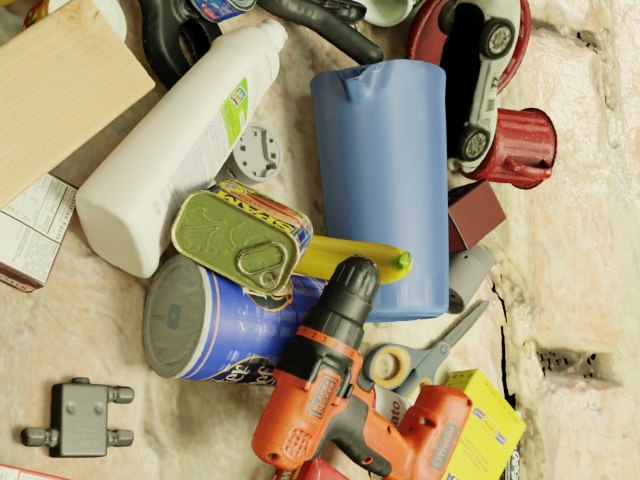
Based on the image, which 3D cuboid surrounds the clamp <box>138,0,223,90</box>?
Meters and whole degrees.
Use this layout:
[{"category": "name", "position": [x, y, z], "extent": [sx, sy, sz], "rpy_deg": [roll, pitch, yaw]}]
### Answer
[{"category": "clamp", "position": [-0.127, -0.214, 0.972], "extent": [0.164, 0.036, 0.210], "rpy_deg": [-32, 105, -51]}]

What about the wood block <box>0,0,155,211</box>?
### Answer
[{"category": "wood block", "position": [-0.231, -0.084, 0.780], "extent": [0.091, 0.090, 0.205], "rpy_deg": [53, 48, -14]}]

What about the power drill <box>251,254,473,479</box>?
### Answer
[{"category": "power drill", "position": [0.045, 0.126, 0.900], "extent": [0.187, 0.057, 0.184], "rpy_deg": [33, 79, -33]}]

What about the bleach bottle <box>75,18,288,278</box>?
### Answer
[{"category": "bleach bottle", "position": [-0.104, -0.092, 0.908], "extent": [0.068, 0.102, 0.250], "rpy_deg": [26, 61, 16]}]

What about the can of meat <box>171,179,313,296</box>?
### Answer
[{"category": "can of meat", "position": [-0.060, -0.006, 0.876], "extent": [0.102, 0.057, 0.084], "rpy_deg": [27, 16, 3]}]

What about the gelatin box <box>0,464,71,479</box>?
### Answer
[{"category": "gelatin box", "position": [-0.229, 0.182, 0.774], "extent": [0.089, 0.073, 0.030], "rpy_deg": [23, 66, -33]}]

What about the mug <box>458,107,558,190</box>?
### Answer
[{"category": "mug", "position": [0.204, -0.097, 1.163], "extent": [0.081, 0.117, 0.093], "rpy_deg": [2, 122, -32]}]

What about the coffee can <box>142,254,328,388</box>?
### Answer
[{"category": "coffee can", "position": [-0.065, 0.073, 0.910], "extent": [0.140, 0.103, 0.103], "rpy_deg": [11, 72, -36]}]

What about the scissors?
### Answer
[{"category": "scissors", "position": [0.108, 0.106, 1.094], "extent": [0.096, 0.016, 0.201], "rpy_deg": [47, 55, -19]}]

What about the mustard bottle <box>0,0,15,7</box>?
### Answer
[{"category": "mustard bottle", "position": [-0.207, -0.249, 0.856], "extent": [0.191, 0.058, 0.096], "rpy_deg": [-16, 74, -10]}]

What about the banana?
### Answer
[{"category": "banana", "position": [0.004, 0.010, 0.947], "extent": [0.069, 0.198, 0.037], "rpy_deg": [51, 52, -52]}]

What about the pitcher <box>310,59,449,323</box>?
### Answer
[{"category": "pitcher", "position": [0.067, -0.043, 1.038], "extent": [0.149, 0.145, 0.243], "rpy_deg": [1, 82, -26]}]

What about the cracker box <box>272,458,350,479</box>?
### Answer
[{"category": "cracker box", "position": [0.028, 0.314, 0.931], "extent": [0.213, 0.072, 0.164], "rpy_deg": [38, 58, -18]}]

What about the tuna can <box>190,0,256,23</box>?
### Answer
[{"category": "tuna can", "position": [-0.092, -0.243, 0.969], "extent": [0.086, 0.034, 0.086], "rpy_deg": [35, 49, -54]}]

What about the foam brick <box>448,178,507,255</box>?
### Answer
[{"category": "foam brick", "position": [0.150, -0.023, 1.135], "extent": [0.078, 0.053, 0.051], "rpy_deg": [-35, 101, -39]}]

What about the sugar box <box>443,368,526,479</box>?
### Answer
[{"category": "sugar box", "position": [0.133, 0.223, 1.064], "extent": [0.093, 0.048, 0.176], "rpy_deg": [49, 53, -19]}]

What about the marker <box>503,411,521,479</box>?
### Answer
[{"category": "marker", "position": [0.202, 0.243, 1.130], "extent": [0.020, 0.020, 0.121], "rpy_deg": [16, 69, -34]}]

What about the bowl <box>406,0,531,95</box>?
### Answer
[{"category": "bowl", "position": [0.149, -0.218, 1.153], "extent": [0.161, 0.055, 0.162], "rpy_deg": [-18, 129, -24]}]

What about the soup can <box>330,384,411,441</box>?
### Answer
[{"category": "soup can", "position": [0.029, 0.158, 0.985], "extent": [0.102, 0.069, 0.068], "rpy_deg": [30, 62, -30]}]

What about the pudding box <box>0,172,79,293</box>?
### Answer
[{"category": "pudding box", "position": [-0.252, -0.023, 0.831], "extent": [0.113, 0.039, 0.090], "rpy_deg": [32, 59, -30]}]

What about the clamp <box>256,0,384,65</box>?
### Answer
[{"category": "clamp", "position": [-0.011, -0.225, 1.043], "extent": [0.171, 0.039, 0.120], "rpy_deg": [15, 28, -29]}]
